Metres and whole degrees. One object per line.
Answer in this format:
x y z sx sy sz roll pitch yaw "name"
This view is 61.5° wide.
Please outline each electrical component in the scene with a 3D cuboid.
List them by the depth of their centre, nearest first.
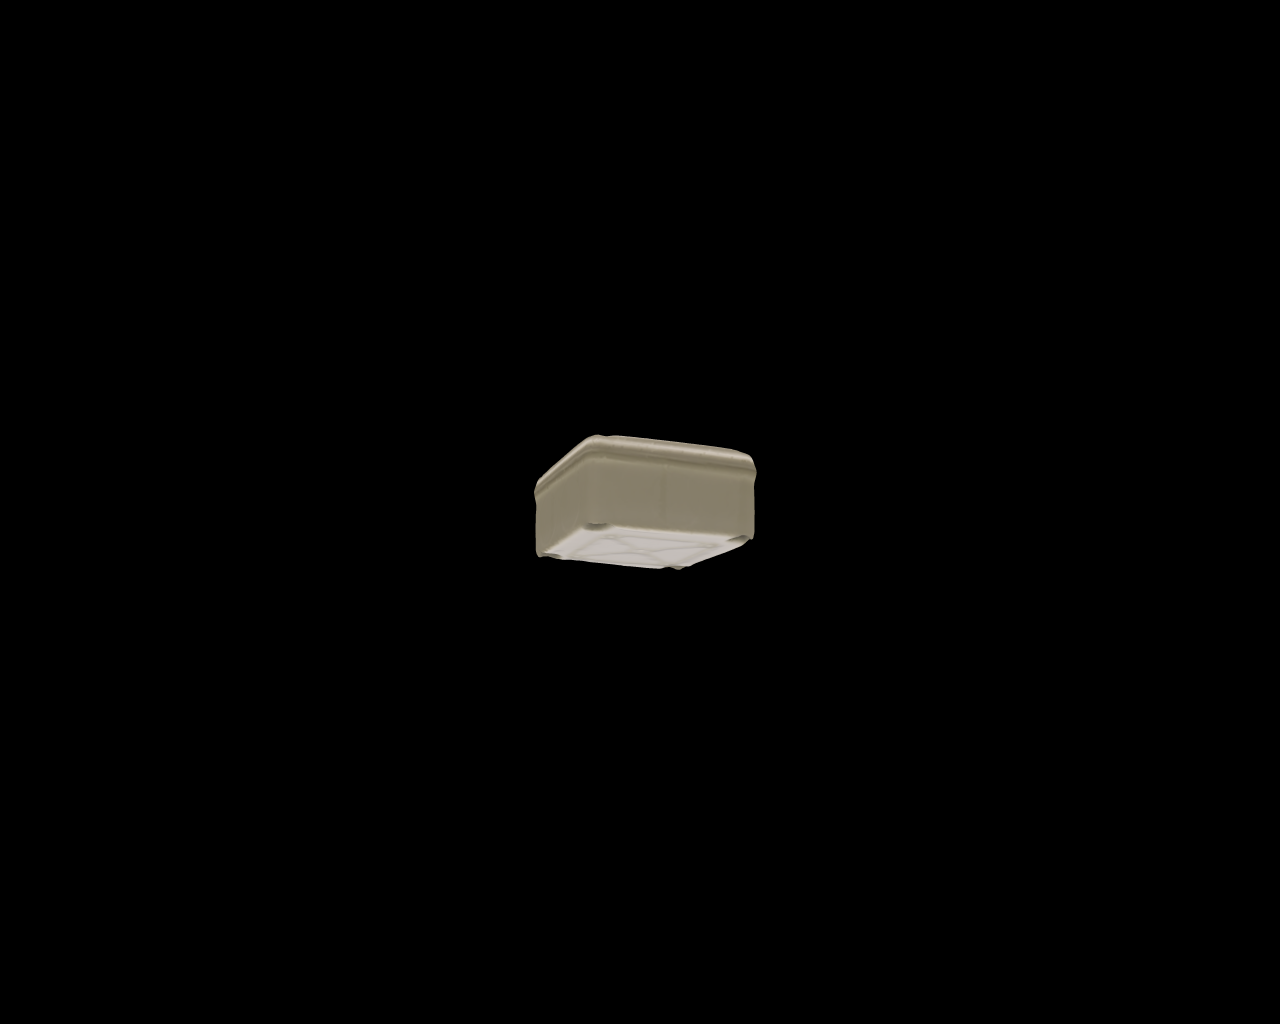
0.001 -0.003 0.650 0.109 0.056 0.108 6 -15 -22 "electrical component"
